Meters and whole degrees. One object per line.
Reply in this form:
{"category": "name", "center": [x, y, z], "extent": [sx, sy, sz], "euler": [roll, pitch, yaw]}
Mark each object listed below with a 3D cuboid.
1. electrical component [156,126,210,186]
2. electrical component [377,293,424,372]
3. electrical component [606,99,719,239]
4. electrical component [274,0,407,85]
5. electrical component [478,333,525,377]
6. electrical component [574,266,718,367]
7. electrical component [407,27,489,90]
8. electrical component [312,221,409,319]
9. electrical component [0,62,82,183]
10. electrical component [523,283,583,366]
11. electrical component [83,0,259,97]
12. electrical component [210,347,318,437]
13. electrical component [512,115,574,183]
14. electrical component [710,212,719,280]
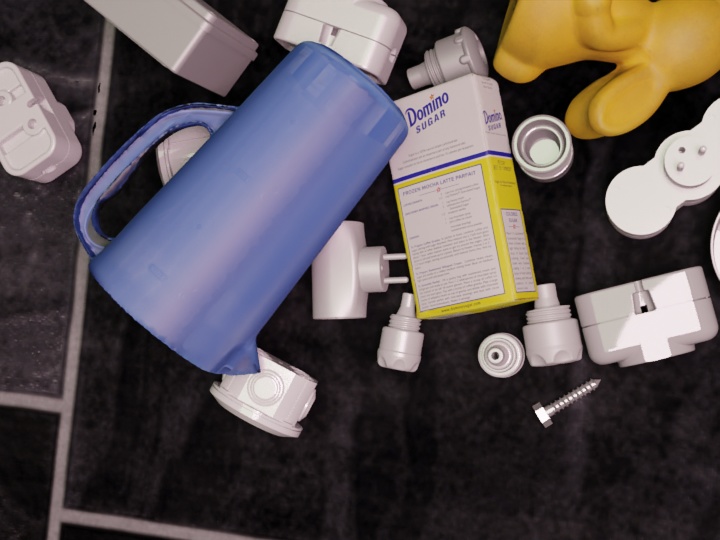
{"category": "electrical component", "center": [-0.134, -0.091, 0.885], "extent": [0.051, 0.080, 0.080], "euler": [-8, 84, 7]}
{"category": "electrical component", "center": [0.035, 0.049, 0.859], "extent": [0.035, 0.035, 0.061], "euler": [10, 86, 14]}
{"category": "electrical component", "center": [0.244, -0.078, 0.797], "extent": [0.138, 0.074, 0.052], "euler": [-38, 79, 8]}
{"category": "electrical component", "center": [-0.014, -0.197, 0.876], "extent": [0.095, 0.054, 0.059], "euler": [22, 92, 14]}
{"category": "electrical component", "center": [0.107, 0.065, 0.826], "extent": [0.035, 0.061, 0.035], "euler": [-1, 86, 13]}
{"category": "electrical component", "center": [0.215, 0.038, 0.806], "extent": [0.095, 0.054, 0.059], "euler": [-15, 83, 12]}
{"category": "electrical component", "center": [0.069, -0.163, 0.860], "extent": [0.062, 0.048, 0.048], "euler": [-18, 82, 19]}
{"category": "electrical component", "center": [0.000, 0.000, 0.865], "extent": [0.079, 0.043, 0.077], "euler": [-3, 86, 13]}
{"category": "electrical component", "center": [-0.287, -0.126, 0.933], "extent": [0.054, 0.059, 0.095], "euler": [-32, 80, 9]}
{"category": "electrical component", "center": [0.146, 0.042, 0.828], "extent": [0.043, 0.043, 0.062], "euler": [-10, 83, 13]}
{"category": "electrical component", "center": [-0.153, -0.201, 0.881], "extent": [0.109, 0.109, 0.056], "euler": [39, 98, 13]}
{"category": "electrical component", "center": [-0.075, 0.096, 0.859], "extent": [0.080, 0.080, 0.051], "euler": [27, 87, 14]}
{"category": "electrical component", "center": [0.142, -0.093, 0.831], "extent": [0.045, 0.055, 0.045], "euler": [-1, 86, 13]}
{"category": "electrical component", "center": [0.305, -0.016, 0.783], "extent": [0.099, 0.064, 0.099], "euler": [-1, 86, 13]}
